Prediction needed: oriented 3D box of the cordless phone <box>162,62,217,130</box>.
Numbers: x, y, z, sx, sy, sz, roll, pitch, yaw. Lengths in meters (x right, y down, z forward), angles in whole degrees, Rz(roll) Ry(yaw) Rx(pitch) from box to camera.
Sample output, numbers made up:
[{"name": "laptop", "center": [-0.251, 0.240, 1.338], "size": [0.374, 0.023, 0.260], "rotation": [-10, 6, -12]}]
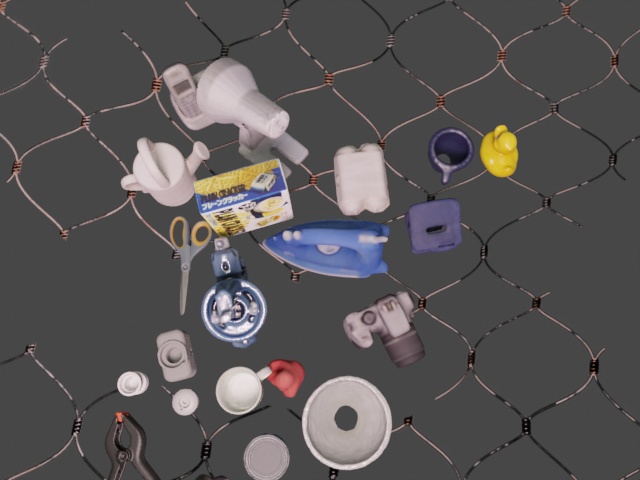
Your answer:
[{"name": "cordless phone", "center": [-0.236, -0.312, 1.155], "size": [0.147, 0.185, 0.094], "rotation": [-33, 80, -6]}]

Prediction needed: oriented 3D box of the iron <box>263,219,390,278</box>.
[{"name": "iron", "center": [0.010, 0.004, 1.116], "size": [0.258, 0.141, 0.119], "rotation": [3, 79, 0]}]

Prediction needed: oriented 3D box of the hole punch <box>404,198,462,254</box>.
[{"name": "hole punch", "center": [0.231, -0.026, 1.149], "size": [0.108, 0.091, 0.101], "rotation": [-10, 79, -2]}]

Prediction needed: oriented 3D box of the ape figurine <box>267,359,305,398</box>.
[{"name": "ape figurine", "center": [-0.066, 0.263, 1.090], "size": [0.076, 0.092, 0.078], "rotation": [-18, 79, -4]}]

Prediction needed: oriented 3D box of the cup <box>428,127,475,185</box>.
[{"name": "cup", "center": [0.259, -0.160, 1.174], "size": [0.091, 0.095, 0.118], "rotation": [11, 79, 2]}]

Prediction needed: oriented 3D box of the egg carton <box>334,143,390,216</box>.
[{"name": "egg carton", "center": [0.084, -0.125, 1.179], "size": [0.107, 0.069, 0.150], "rotation": [-7, 79, -2]}]

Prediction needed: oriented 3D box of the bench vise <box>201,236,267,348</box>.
[{"name": "bench vise", "center": [-0.179, 0.097, 1.057], "size": [0.121, 0.220, 0.207], "rotation": [-30, 80, -6]}]

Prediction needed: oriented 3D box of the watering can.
[{"name": "watering can", "center": [-0.303, -0.143, 1.117], "size": [0.173, 0.194, 0.101], "rotation": [-43, 82, -8]}]

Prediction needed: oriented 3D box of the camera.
[{"name": "camera", "center": [0.133, 0.182, 1.103], "size": [0.143, 0.101, 0.137], "rotation": [-26, 80, -5]}]

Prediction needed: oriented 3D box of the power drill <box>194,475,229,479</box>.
[{"name": "power drill", "center": [-0.229, 0.477, 0.987], "size": [0.230, 0.208, 0.075], "rotation": [-44, 82, -8]}]

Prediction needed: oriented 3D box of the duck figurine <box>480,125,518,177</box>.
[{"name": "duck figurine", "center": [0.379, -0.187, 1.184], "size": [0.077, 0.086, 0.104], "rotation": [-11, 79, -2]}]

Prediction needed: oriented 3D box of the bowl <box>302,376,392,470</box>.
[{"name": "bowl", "center": [0.050, 0.342, 1.084], "size": [0.167, 0.075, 0.167], "rotation": [0, 79, 0]}]

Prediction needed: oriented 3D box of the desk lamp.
[{"name": "desk lamp", "center": [-0.127, -0.236, 1.126], "size": [0.203, 0.213, 0.118], "rotation": [38, 81, 7]}]
